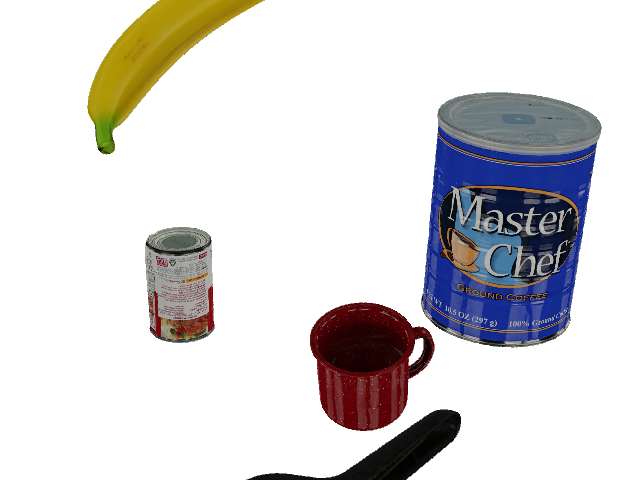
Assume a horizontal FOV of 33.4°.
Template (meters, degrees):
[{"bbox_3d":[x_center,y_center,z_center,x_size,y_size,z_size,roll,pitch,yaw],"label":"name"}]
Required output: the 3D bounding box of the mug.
[{"bbox_3d":[0.049,0.113,0.967,0.117,0.081,0.093,-19,42,-18],"label":"mug"}]

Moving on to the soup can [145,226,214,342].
[{"bbox_3d":[-0.145,0.045,1.101,0.068,0.102,0.068,1,23,0],"label":"soup can"}]

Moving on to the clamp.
[{"bbox_3d":[0.007,0.167,0.647,0.210,0.036,0.164,-6,29,4],"label":"clamp"}]

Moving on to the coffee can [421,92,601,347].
[{"bbox_3d":[0.123,-0.016,0.705,0.103,0.140,0.103,2,25,-1],"label":"coffee can"}]

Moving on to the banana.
[{"bbox_3d":[-0.086,-0.135,0.698,0.070,0.197,0.037,38,-12,28],"label":"banana"}]
